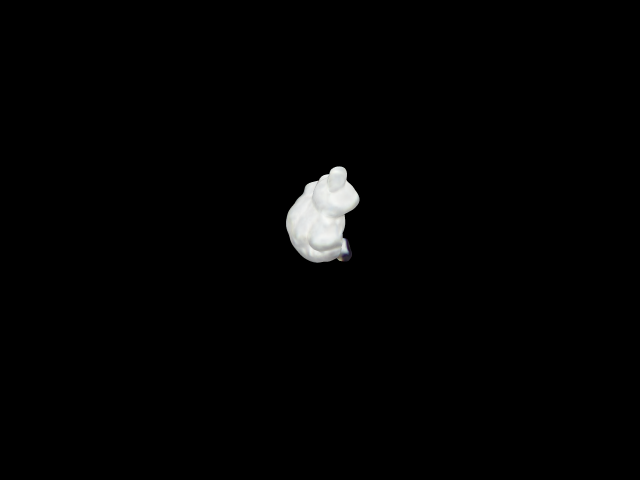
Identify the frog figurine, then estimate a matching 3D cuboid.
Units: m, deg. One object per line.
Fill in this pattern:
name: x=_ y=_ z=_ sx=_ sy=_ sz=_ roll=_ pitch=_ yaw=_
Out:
frog figurine: x=0.003 y=-0.043 z=0.850 sx=0.123 sy=0.140 sz=0.156 roll=0 pitch=-30 yaw=0
